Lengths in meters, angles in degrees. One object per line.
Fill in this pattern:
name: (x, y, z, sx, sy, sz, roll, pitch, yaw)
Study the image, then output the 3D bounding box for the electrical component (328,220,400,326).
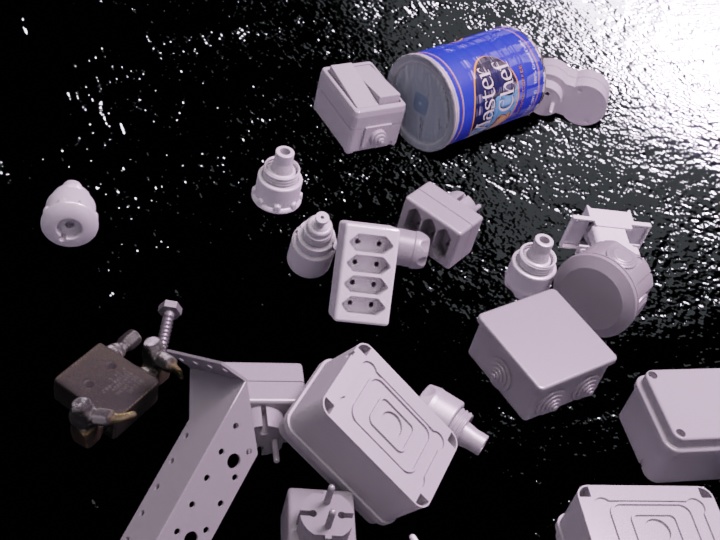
electrical component: (0.000, 0.000, 0.934, 0.047, 0.083, 0.076, 6, 6, -10)

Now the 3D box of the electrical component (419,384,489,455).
electrical component: (0.070, 0.122, 0.844, 0.062, 0.043, 0.043, 30, 45, 13)

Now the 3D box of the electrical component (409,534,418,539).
electrical component: (0.049, 0.217, 0.739, 0.077, 0.044, 0.079, -18, 52, -31)

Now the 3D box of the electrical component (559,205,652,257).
electrical component: (0.241, -0.024, 1.045, 0.081, 0.042, 0.063, 5, 47, -11)

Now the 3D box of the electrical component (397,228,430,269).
electrical component: (0.032, -0.022, 0.987, 0.061, 0.035, 0.035, 12, 43, -2)

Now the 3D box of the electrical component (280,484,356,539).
electrical component: (-0.026, 0.177, 0.734, 0.047, 0.076, 0.065, 6, 44, -10)

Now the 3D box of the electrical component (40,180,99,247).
electrical component: (-0.251, -0.054, 0.932, 0.048, 0.048, 0.062, 2, 38, -14)

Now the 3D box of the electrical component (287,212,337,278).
electrical component: (-0.040, -0.025, 0.942, 0.040, 0.078, 0.040, 6, 58, -10)

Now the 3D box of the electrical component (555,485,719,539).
electrical component: (0.208, 0.205, 0.787, 0.113, 0.057, 0.078, 3, 44, -13)

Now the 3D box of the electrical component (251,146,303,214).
electrical component: (-0.074, -0.086, 1.002, 0.048, 0.062, 0.048, 8, 44, -8)

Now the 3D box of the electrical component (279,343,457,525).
electrical component: (0.006, 0.121, 0.784, 0.113, 0.057, 0.078, 47, 44, -11)

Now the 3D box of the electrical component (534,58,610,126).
electrical component: (0.209, -0.198, 1.206, 0.138, 0.052, 0.073, 19, 43, 3)

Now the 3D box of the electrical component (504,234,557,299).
electrical component: (0.160, -0.005, 0.986, 0.043, 0.062, 0.043, 8, 43, -8)

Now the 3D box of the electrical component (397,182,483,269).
electrical component: (0.086, -0.051, 1.023, 0.066, 0.047, 0.077, 36, 47, 20)

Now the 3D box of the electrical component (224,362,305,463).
electrical component: (-0.075, 0.113, 0.808, 0.066, 0.047, 0.076, 2, 45, -14)

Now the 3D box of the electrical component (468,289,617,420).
electrical component: (0.152, 0.072, 0.914, 0.100, 0.048, 0.099, -17, 52, -30)

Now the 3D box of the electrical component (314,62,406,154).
electrical component: (0.003, -0.167, 1.109, 0.062, 0.061, 0.096, -13, 50, -27)

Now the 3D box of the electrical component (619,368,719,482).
electrical component: (0.284, 0.126, 0.890, 0.113, 0.057, 0.078, 0, 45, -16)

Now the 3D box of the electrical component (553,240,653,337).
electrical component: (0.220, 0.016, 0.970, 0.080, 0.080, 0.051, 36, 42, 21)
